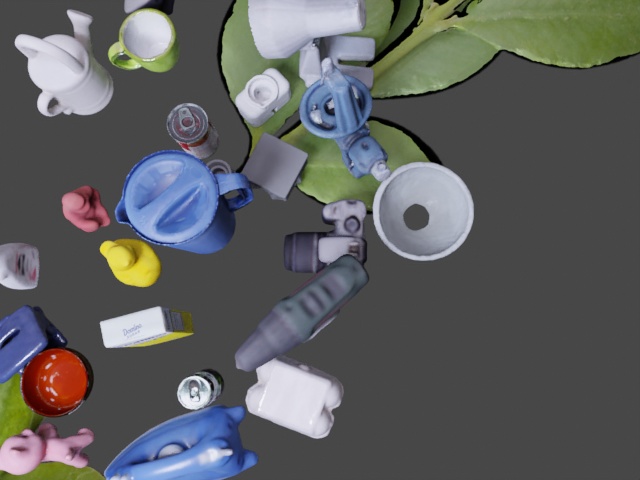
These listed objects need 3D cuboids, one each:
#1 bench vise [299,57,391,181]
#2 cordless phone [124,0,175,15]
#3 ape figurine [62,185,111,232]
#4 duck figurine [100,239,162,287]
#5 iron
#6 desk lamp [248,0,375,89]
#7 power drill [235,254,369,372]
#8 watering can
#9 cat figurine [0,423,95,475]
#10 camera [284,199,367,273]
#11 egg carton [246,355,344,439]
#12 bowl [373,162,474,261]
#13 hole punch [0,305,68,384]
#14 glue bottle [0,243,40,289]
[{"bbox_3d":[0.054,-0.200,0.920,0.207,0.220,0.121,37,85,5],"label":"bench vise"},{"bbox_3d":[-0.309,-0.483,0.976,0.094,0.185,0.148,3,83,1],"label":"cordless phone"},{"bbox_3d":[-0.405,-0.057,0.971,0.076,0.092,0.078,12,83,2],"label":"ape figurine"},{"bbox_3d":[-0.322,0.035,0.962,0.104,0.086,0.077,34,85,5],"label":"duck figurine"},{"bbox_3d":[-0.235,0.348,0.895,0.258,0.141,0.118,-17,83,-1],"label":"iron"},{"bbox_3d":[-0.004,-0.340,0.941,0.203,0.213,0.118,3,83,1],"label":"desk lamp"},{"bbox_3d":[-0.025,0.115,0.888,0.230,0.208,0.075,-41,84,-4],"label":"power drill"},{"bbox_3d":[-0.426,-0.295,0.949,0.101,0.194,0.173,0,83,1],"label":"watering can"},{"bbox_3d":[-0.444,0.338,0.910,0.127,0.118,0.067,5,83,1],"label":"cat figurine"},{"bbox_3d":[0.009,0.003,0.956,0.137,0.101,0.143,0,83,1],"label":"camera"},{"bbox_3d":[-0.041,0.254,0.941,0.150,0.069,0.107,20,84,3],"label":"egg carton"},{"bbox_3d":[0.171,-0.044,0.973,0.167,0.075,0.167,0,83,1],"label":"bowl"},{"bbox_3d":[-0.498,0.171,0.945,0.109,0.091,0.101,-43,84,-4],"label":"hole punch"},{"bbox_3d":[-0.509,0.038,0.920,0.037,0.173,0.078,-6,83,0],"label":"glue bottle"}]
